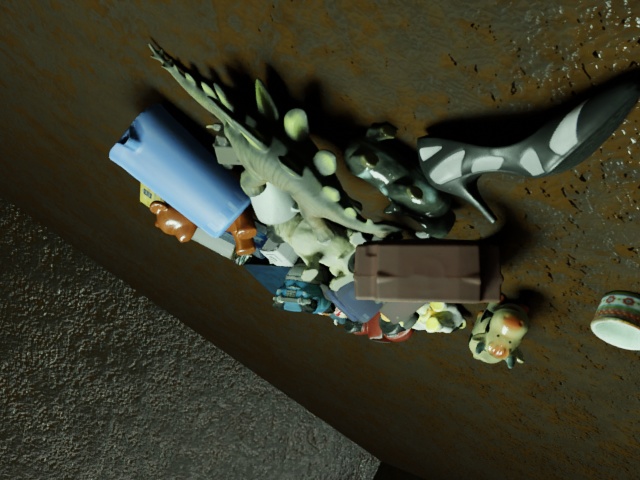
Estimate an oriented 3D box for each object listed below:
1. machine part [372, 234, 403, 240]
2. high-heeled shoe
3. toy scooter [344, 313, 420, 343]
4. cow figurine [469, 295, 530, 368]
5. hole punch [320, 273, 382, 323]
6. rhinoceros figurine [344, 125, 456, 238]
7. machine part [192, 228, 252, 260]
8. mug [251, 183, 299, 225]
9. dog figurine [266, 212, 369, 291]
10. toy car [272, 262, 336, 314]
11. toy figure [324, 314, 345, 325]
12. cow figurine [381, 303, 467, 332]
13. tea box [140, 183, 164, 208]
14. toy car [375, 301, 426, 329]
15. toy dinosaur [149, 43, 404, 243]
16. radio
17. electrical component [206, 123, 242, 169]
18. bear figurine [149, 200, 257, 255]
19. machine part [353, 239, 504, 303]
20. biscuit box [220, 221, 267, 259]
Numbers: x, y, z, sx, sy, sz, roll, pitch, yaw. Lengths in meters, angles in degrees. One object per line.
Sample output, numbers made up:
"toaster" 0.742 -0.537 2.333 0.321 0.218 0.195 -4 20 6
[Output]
"machine part" 0.116 0.026 0.949 0.084 0.039 0.138 -14 142 -4
"high-heeled shoe" 0.204 -0.120 0.579 0.145 0.086 0.248 57 142 15
"toy scooter" 0.158 0.197 1.218 0.135 0.075 0.184 22 155 -40
"cow figurine" 0.300 0.160 0.911 0.086 0.127 0.194 22 158 12
"hole punch" 0.083 0.092 1.065 0.092 0.116 0.142 -7 137 43
"rhinoceros figurine" 0.113 -0.072 0.741 0.190 0.073 0.112 37 155 -12
"machine part" -0.262 -0.020 1.295 0.243 0.079 0.079 26 156 11
"mug" -0.079 -0.088 0.938 0.110 0.081 0.107 19 144 37
"dog figurine" -0.002 -0.007 1.021 0.172 0.121 0.191 23 -166 -37
"toy car" -0.029 0.095 1.086 0.109 0.103 0.161 3 173 24
"toy figure" 0.005 0.156 1.341 0.154 0.064 0.057 31 141 4
"cow figurine" 0.205 0.147 1.075 0.098 0.068 0.167 17 170 -37
"tea box" -0.325 -0.125 1.138 0.068 0.098 0.169 36 158 -8
"toy car" 0.175 0.090 0.965 0.089 0.053 0.202 38 138 2
"toy dinosaur" -0.075 -0.139 0.784 0.472 0.105 0.198 34 162 21
"radio" -0.068 0.073 1.255 0.230 0.073 0.131 -1 140 49
"electrical component" -0.153 -0.164 0.925 0.078 0.045 0.102 -2 154 4
"bear figurine" -0.236 -0.032 1.091 0.120 0.196 0.132 111 144 -60
"machine part" 0.153 0.045 0.784 0.202 0.087 0.201 2 176 9
"biscuit box" -0.201 -0.031 1.222 0.203 0.059 0.062 27 155 12
